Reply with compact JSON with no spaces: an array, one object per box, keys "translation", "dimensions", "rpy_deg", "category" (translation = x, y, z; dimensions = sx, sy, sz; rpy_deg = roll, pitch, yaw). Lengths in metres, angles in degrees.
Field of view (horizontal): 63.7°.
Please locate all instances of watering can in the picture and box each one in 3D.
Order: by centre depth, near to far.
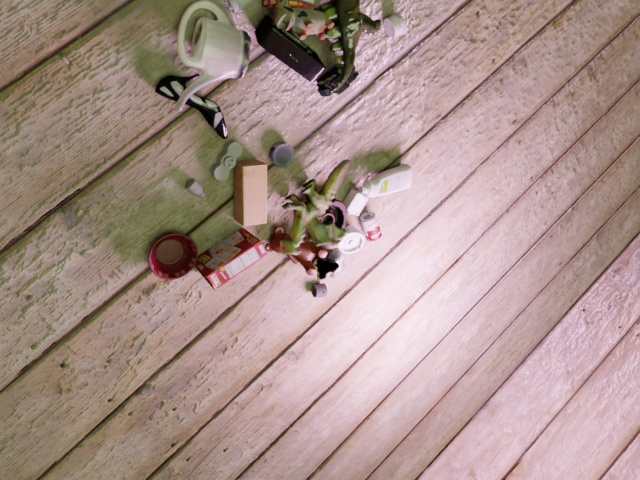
[{"translation":[-0.321,-0.533,1.536],"dimensions":[0.224,0.348,0.104],"rpy_deg":[8,-3,-32],"category":"watering can"}]

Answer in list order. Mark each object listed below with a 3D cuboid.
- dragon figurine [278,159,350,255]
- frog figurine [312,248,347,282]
[{"translation":[0.006,-0.093,1.852],"dimensions":[0.413,0.241,0.122],"rpy_deg":[-35,9,-14],"category":"dragon figurine"},{"translation":[0.045,0.089,2.022],"dimensions":[0.123,0.135,0.161],"rpy_deg":[35,22,16],"category":"frog figurine"}]
